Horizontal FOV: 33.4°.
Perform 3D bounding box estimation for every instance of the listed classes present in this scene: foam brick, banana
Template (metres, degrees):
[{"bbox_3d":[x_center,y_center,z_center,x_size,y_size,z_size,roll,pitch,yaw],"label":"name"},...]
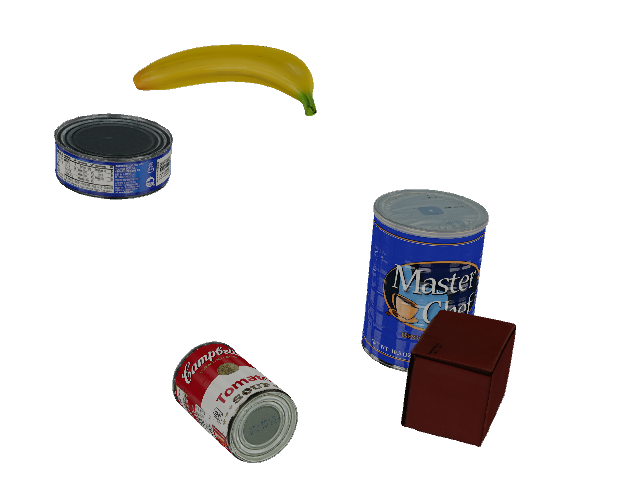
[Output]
[{"bbox_3d":[0.088,0.084,0.673,0.053,0.051,0.078,12,21,18],"label":"foam brick"},{"bbox_3d":[-0.087,-0.166,1.050,0.198,0.037,0.069,9,44,20],"label":"banana"}]

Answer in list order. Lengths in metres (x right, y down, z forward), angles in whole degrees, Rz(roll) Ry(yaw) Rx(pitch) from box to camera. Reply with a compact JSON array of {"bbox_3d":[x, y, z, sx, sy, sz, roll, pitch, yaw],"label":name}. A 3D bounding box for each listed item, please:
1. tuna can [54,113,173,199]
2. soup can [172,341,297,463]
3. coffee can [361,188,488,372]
[{"bbox_3d":[-0.153,-0.063,0.789,0.086,0.034,0.086,5,27,-3],"label":"tuna can"},{"bbox_3d":[-0.074,0.137,0.908,0.068,0.068,0.102,0,18,-35],"label":"soup can"},{"bbox_3d":[0.094,0.036,0.977,0.103,0.140,0.103,3,23,-2],"label":"coffee can"}]
